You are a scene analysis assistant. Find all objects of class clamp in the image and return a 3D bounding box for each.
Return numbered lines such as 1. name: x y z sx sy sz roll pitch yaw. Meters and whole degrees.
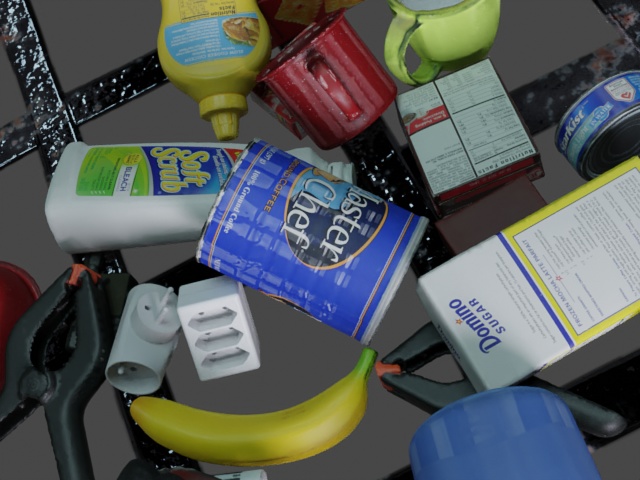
1. clamp: 0.127 0.094 0.743 0.171 0.039 0.120 -17 52 7
2. clamp: -0.206 0.124 0.828 0.165 0.036 0.210 17 77 24

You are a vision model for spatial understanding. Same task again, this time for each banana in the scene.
1. banana: -0.047 0.133 0.779 0.198 0.037 0.069 -13 54 13

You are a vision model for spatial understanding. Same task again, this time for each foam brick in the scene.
1. foam brick: 0.134 0.000 0.789 0.078 0.051 0.053 -28 56 1

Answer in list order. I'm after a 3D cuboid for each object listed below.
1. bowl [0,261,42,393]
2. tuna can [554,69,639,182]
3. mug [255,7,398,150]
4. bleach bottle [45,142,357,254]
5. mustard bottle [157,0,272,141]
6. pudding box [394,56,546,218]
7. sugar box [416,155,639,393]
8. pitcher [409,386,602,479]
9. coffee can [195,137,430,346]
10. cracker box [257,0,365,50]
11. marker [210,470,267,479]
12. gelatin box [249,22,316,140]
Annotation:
1. bowl: -0.315 0.075 0.896 0.162 0.055 0.162 -9 58 14
2. tuna can: 0.219 -0.082 0.789 0.086 0.086 0.034 -30 57 0
3. mug: 0.010 -0.124 0.850 0.093 0.081 0.117 -39 14 3
4. bleach bottle: -0.094 -0.044 0.887 0.251 0.068 0.102 -5 43 11
5. mustard bottle: -0.091 -0.178 0.905 0.096 0.058 0.191 -9 80 0
6. pudding box: 0.117 -0.083 0.853 0.090 0.039 0.113 -21 57 5
7. sugar box: 0.162 0.026 0.720 0.176 0.048 0.093 -29 74 -5
8. pitcher: 0.142 0.208 0.617 0.149 0.145 0.243 7 48 -26
9. coffee can: -0.005 0.001 0.776 0.140 0.103 0.102 26 69 4
10. cracker box: -0.030 -0.277 1.001 0.214 0.072 0.164 -27 55 3
11. marker: -0.098 0.182 0.777 0.121 0.020 0.020 -9 58 14
12. gelatin box: -0.010 -0.141 0.937 0.089 0.030 0.073 -42 56 -8
